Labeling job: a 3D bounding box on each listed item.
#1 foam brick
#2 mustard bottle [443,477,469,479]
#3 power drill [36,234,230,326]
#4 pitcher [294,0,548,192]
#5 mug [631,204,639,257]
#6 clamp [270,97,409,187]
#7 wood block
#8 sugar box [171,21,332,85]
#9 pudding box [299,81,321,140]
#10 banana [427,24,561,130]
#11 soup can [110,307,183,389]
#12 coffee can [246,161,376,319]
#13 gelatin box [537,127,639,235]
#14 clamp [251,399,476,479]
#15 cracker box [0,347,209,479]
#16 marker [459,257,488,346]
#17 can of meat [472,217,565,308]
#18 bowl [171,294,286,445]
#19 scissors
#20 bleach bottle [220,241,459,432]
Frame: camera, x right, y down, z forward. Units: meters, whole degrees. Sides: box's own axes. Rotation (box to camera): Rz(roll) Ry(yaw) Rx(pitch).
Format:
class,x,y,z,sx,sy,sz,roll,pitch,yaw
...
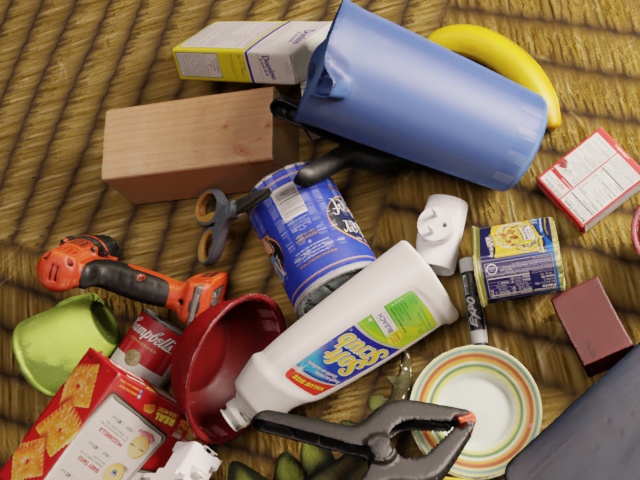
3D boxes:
class,x,y,z,sx,sy,sz,roll,pitch,yaw
foam brick,0.267,0.086,1.045,0.053,0.051,0.078,-26,66,9
mustard bottle,0.122,0.323,1.005,0.096,0.058,0.191,-1,72,37
power drill,-0.198,0.041,1.173,0.187,0.184,0.057,14,100,5
pitcher,0.104,-0.146,1.104,0.242,0.145,0.149,22,68,-6
mug,0.358,0.009,1.024,0.117,0.081,0.093,33,84,25
clamp,0.028,-0.112,1.152,0.171,0.039,0.120,-7,60,-30
wood block,-0.136,-0.106,1.224,0.206,0.090,0.090,-6,70,17
sugar box,-0.073,-0.216,1.223,0.176,0.048,0.093,12,39,35
pudding box,0.033,-0.171,1.219,0.114,0.039,0.090,-12,68,16
banana,0.192,-0.191,1.177,0.198,0.037,0.070,32,102,26
soup can,-0.194,0.134,1.173,0.069,0.068,0.102,31,85,25
coffee can,-0.007,0.001,1.137,0.103,0.102,0.140,-31,65,6
gelatin box,0.281,-0.061,1.103,0.089,0.030,0.073,-39,66,2
clamp,0.054,0.213,1.003,0.209,0.036,0.164,-11,54,-12
cracker box,-0.230,0.239,1.093,0.072,0.164,0.213,31,83,45
marker,0.161,0.077,1.101,0.020,0.020,0.121,-11,68,14
can of meat,0.198,0.019,1.067,0.084,0.102,0.057,-10,113,12
bowl,-0.103,0.125,1.099,0.055,0.162,0.162,18,78,32
scissors,-0.098,-0.014,1.156,0.202,0.016,0.096,12,96,64
bleach bottle,0.013,0.111,1.074,0.251,0.102,0.068,-37,40,-2
